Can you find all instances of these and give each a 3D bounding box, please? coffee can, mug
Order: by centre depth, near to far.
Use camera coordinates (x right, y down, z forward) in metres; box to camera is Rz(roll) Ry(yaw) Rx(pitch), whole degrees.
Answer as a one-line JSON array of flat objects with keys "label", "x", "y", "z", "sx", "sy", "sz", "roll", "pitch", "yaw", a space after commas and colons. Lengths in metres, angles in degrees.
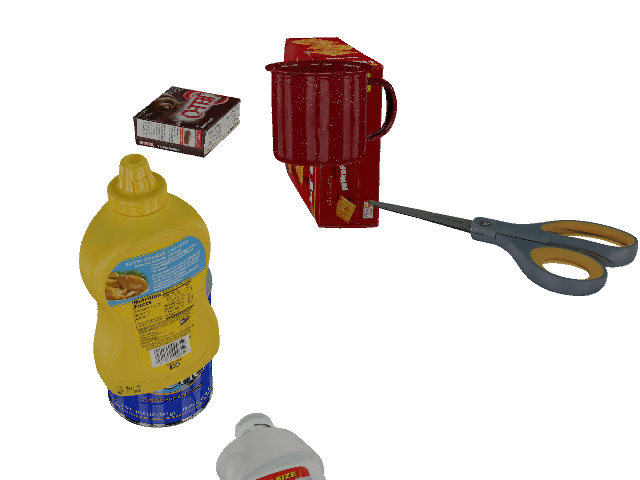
[{"label": "mug", "x": 0.010, "y": -0.111, "z": 0.926, "sx": 0.117, "sy": 0.081, "sz": 0.093, "roll": -5, "pitch": 16, "yaw": -18}, {"label": "coffee can", "x": -0.152, "y": 0.089, "z": 0.995, "sx": 0.103, "sy": 0.140, "sz": 0.103, "roll": 2, "pitch": 38, "yaw": -2}]

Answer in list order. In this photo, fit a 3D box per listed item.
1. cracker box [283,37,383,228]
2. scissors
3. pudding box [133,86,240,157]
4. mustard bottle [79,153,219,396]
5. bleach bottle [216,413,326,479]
[{"label": "cracker box", "x": 0.008, "y": -0.121, "z": 1.132, "sx": 0.072, "sy": 0.164, "sz": 0.214, "roll": -3, "pitch": 18, "yaw": -9}, {"label": "scissors", "x": 0.123, "y": 0.003, "z": 0.764, "sx": 0.202, "sy": 0.016, "sz": 0.096, "roll": 6, "pitch": 30, "yaw": 14}, {"label": "pudding box", "x": -0.154, "y": -0.140, "z": 1.244, "sx": 0.090, "sy": 0.039, "sz": 0.113, "roll": 11, "pitch": 32, "yaw": 14}, {"label": "mustard bottle", "x": -0.126, "y": 0.022, "z": 0.778, "sx": 0.096, "sy": 0.192, "sz": 0.058, "roll": -21, "pitch": 42, "yaw": -25}, {"label": "bleach bottle", "x": -0.032, "y": 0.208, "z": 0.717, "sx": 0.102, "sy": 0.068, "sz": 0.251, "roll": -10, "pitch": 32, "yaw": -9}]
